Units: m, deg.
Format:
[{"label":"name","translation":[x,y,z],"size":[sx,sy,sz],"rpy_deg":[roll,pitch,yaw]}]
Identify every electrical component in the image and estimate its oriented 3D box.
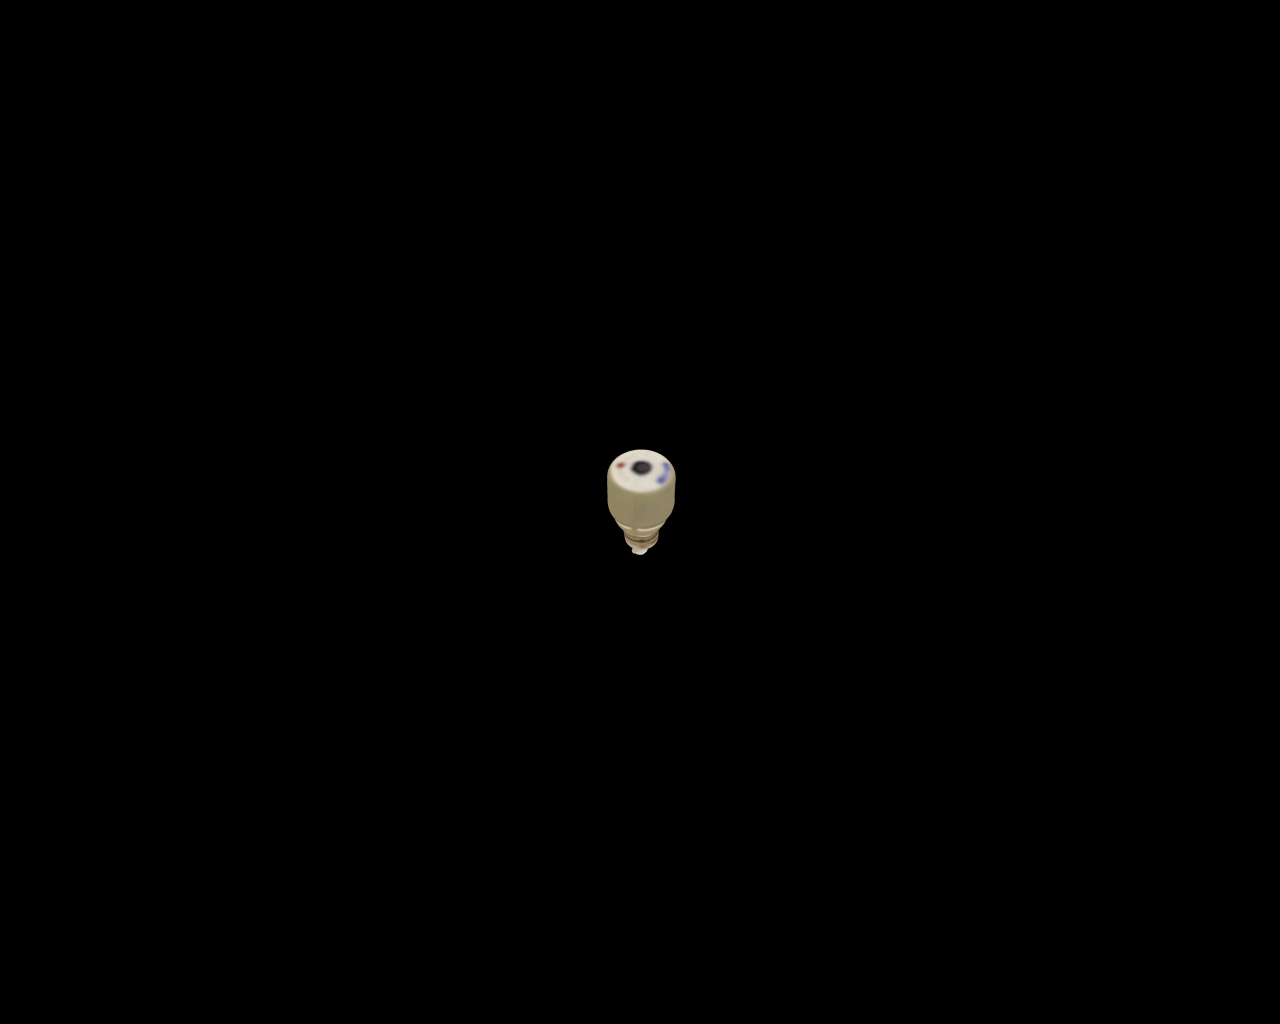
[{"label":"electrical component","translation":[0.001,-0.003,0.650],"size":[0.040,0.040,0.078],"rpy_deg":[0,-44,0]}]
